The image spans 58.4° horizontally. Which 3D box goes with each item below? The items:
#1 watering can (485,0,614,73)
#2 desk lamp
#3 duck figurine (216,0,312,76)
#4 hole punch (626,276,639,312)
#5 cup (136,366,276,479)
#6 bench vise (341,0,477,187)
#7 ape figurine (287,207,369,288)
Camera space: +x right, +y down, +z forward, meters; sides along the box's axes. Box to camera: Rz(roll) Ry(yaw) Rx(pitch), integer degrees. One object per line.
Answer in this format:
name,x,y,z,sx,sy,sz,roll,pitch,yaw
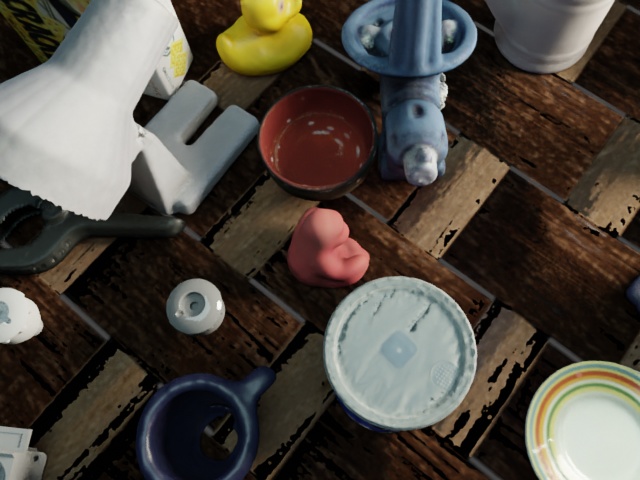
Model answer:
watering can,0.226,-0.250,0.530,0.173,0.194,0.101,-31,72,-8
desk lamp,-0.165,-0.100,0.487,0.117,0.213,0.203,32,75,13
duck figurine,-0.061,-0.225,0.593,0.104,0.086,0.077,-22,71,-5
hole punch,0.339,0.045,0.477,0.109,0.091,0.101,-33,72,-8
cup,-0.078,0.148,0.459,0.118,0.095,0.091,-42,74,-11
bench vise,0.092,-0.161,0.493,0.121,0.220,0.207,-20,71,-4
ape figurine,0.005,0.002,0.508,0.076,0.092,0.077,-19,71,-4
